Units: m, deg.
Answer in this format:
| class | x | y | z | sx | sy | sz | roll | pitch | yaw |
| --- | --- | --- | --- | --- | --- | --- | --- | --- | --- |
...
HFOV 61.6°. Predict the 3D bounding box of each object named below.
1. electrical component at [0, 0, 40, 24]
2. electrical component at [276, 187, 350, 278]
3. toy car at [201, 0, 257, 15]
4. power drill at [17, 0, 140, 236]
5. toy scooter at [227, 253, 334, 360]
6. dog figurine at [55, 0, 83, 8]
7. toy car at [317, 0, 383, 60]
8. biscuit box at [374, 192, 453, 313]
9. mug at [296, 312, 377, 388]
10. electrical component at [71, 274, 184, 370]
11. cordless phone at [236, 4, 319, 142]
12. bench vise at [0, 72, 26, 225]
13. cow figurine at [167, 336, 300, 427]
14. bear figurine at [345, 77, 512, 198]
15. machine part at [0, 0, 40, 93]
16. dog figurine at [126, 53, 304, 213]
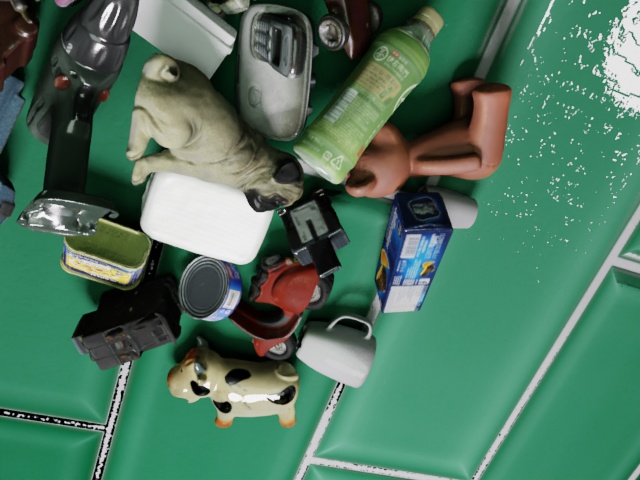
| class | x | y | z | sx | sy | sz | roll | pitch | yaw |
| --- | --- | --- | --- | --- | --- | --- | --- | --- | --- |
| electrical component | -0.285 | -0.248 | 0.488 | 0.045 | 0.102 | 0.078 | -12 | 90 | -38 |
| electrical component | -0.001 | -0.002 | 0.692 | 0.075 | 0.119 | 0.047 | -29 | 152 | 3 |
| toy car | -0.121 | -0.333 | 0.545 | 0.074 | 0.056 | 0.201 | -4 | 123 | 33 |
| power drill | -0.241 | -0.117 | 0.532 | 0.086 | 0.207 | 0.232 | 5 | 160 | -41 |
| toy scooter | -0.072 | 0.085 | 0.750 | 0.135 | 0.075 | 0.183 | 23 | 115 | -16 |
| dog figurine | -0.254 | -0.341 | 0.490 | 0.192 | 0.108 | 0.219 | -19 | 117 | 34 |
| toy car | 0.016 | -0.299 | 0.578 | 0.053 | 0.089 | 0.201 | 7 | 125 | 34 |
| biscuit box | 0.117 | 0.022 | 0.706 | 0.059 | 0.063 | 0.202 | -3 | 144 | -6 |
| mug | 0.024 | 0.154 | 0.793 | 0.107 | 0.081 | 0.109 | 19 | 117 | -6 |
| electrical component | -0.252 | 0.107 | 0.710 | 0.134 | 0.115 | 0.058 | -19 | 114 | -1 |
| cordless phone | -0.038 | -0.169 | 0.573 | 0.089 | 0.184 | 0.146 | 1 | 115 | -14 |
| bench vise | -0.439 | -0.113 | 0.564 | 0.240 | 0.129 | 0.223 | 25 | 102 | -37 |
| cow figurine | -0.127 | 0.210 | 0.794 | 0.195 | 0.086 | 0.127 | 4 | 120 | -8 |
| bear figurine | 0.118 | -0.123 | 0.659 | 0.196 | 0.120 | 0.131 | -4 | 112 | -1 |
| machine part | -0.368 | -0.220 | 0.515 | 0.179 | 0.179 | 0.056 | 34 | 147 | -21 |
| dog figurine | -0.097 | -0.111 | 0.579 | 0.191 | 0.172 | 0.121 | 12 | 73 | -10 |
